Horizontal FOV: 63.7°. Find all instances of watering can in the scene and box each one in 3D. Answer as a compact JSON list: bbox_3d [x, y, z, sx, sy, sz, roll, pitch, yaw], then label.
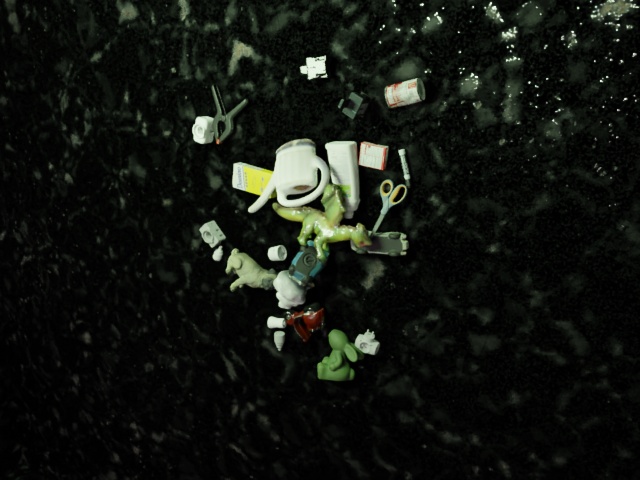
[{"bbox_3d":[-0.114,-0.214,1.735,0.345,0.103,0.227,-12,71,33],"label":"watering can"}]

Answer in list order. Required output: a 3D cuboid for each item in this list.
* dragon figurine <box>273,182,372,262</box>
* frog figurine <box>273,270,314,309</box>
[{"bbox_3d":[0.005,-0.087,1.731,0.415,0.123,0.238,41,118,25],"label":"dragon figurine"},{"bbox_3d":[-0.114,0.188,1.878,0.137,0.124,0.157,37,109,-6],"label":"frog figurine"}]
